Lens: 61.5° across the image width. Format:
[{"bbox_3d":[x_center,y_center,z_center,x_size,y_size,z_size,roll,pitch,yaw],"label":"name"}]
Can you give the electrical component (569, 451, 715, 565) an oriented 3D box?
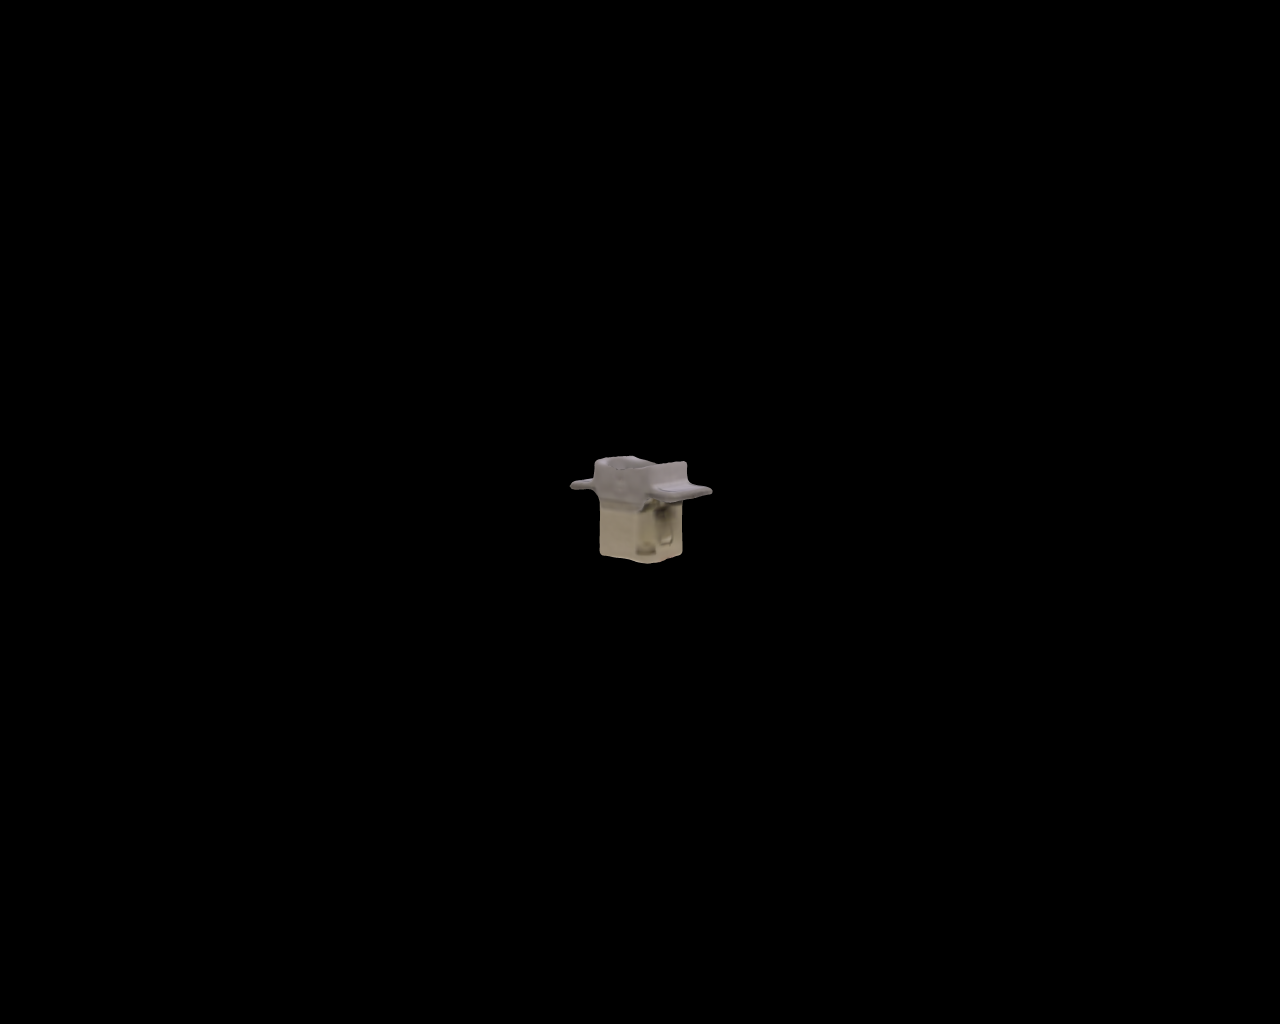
[{"bbox_3d":[0.001,-0.003,0.650,0.081,0.063,0.042,8,13,39],"label":"electrical component"}]
